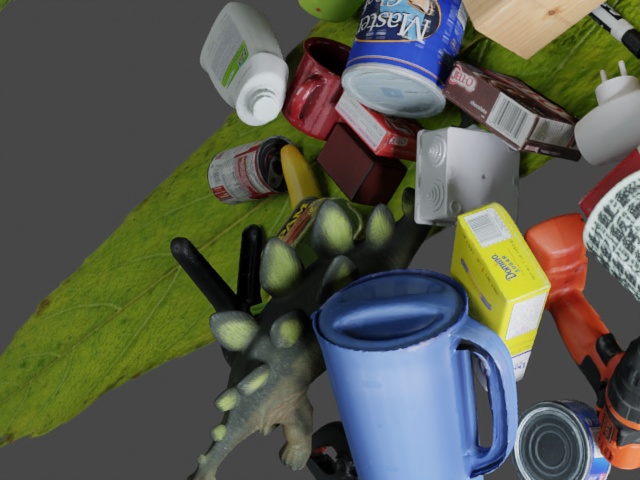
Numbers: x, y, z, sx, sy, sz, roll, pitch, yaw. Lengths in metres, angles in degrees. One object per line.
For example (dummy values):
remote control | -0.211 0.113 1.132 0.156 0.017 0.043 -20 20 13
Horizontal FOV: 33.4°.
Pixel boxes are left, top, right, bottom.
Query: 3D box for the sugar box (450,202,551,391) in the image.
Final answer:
sugar box | 0.150 0.054 0.931 0.176 0.048 0.093 90 158 -56

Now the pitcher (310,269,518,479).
pitcher | 0.089 0.159 0.941 0.149 0.145 0.243 -117 13 -64

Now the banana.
banana | -0.026 -0.007 1.198 0.037 0.069 0.198 166 115 -79

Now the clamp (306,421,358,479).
clamp | 0.040 0.224 1.110 0.172 0.039 0.120 16 97 48

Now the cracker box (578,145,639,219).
cracker box | 0.323 -0.033 0.800 0.214 0.071 0.164 -50 50 34

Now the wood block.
wood block | 0.220 -0.259 0.907 0.206 0.090 0.090 -36 57 31

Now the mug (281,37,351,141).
mug | 0.003 -0.157 1.148 0.093 0.117 0.082 35 121 11

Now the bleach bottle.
bleach bottle | -0.082 -0.188 1.211 0.103 0.068 0.251 -63 23 22

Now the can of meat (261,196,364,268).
can of meat | -0.008 0.001 1.135 0.102 0.057 0.084 -53 16 -12

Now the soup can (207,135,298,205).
soup can | -0.078 -0.081 1.259 0.102 0.068 0.068 -11 77 48

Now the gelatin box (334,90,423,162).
gelatin box | 0.067 -0.117 1.096 0.089 0.073 0.030 51 121 39

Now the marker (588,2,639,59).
marker | 0.251 -0.197 0.940 0.020 0.020 0.121 -57 48 27

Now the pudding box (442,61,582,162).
pudding box | 0.177 -0.116 0.960 0.114 0.089 0.039 47 121 40

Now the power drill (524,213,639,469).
power drill | 0.222 0.073 0.850 0.184 0.057 0.188 81 171 -56

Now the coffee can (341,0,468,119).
coffee can | 0.088 -0.203 1.035 0.103 0.102 0.140 0 68 48

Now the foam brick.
foam brick | 0.043 -0.080 1.134 0.078 0.052 0.051 53 123 39

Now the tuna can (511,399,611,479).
tuna can | 0.209 0.182 0.929 0.086 0.033 0.086 -8 79 48

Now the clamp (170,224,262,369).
clamp | -0.086 0.079 1.229 0.036 0.164 0.210 -20 93 30
